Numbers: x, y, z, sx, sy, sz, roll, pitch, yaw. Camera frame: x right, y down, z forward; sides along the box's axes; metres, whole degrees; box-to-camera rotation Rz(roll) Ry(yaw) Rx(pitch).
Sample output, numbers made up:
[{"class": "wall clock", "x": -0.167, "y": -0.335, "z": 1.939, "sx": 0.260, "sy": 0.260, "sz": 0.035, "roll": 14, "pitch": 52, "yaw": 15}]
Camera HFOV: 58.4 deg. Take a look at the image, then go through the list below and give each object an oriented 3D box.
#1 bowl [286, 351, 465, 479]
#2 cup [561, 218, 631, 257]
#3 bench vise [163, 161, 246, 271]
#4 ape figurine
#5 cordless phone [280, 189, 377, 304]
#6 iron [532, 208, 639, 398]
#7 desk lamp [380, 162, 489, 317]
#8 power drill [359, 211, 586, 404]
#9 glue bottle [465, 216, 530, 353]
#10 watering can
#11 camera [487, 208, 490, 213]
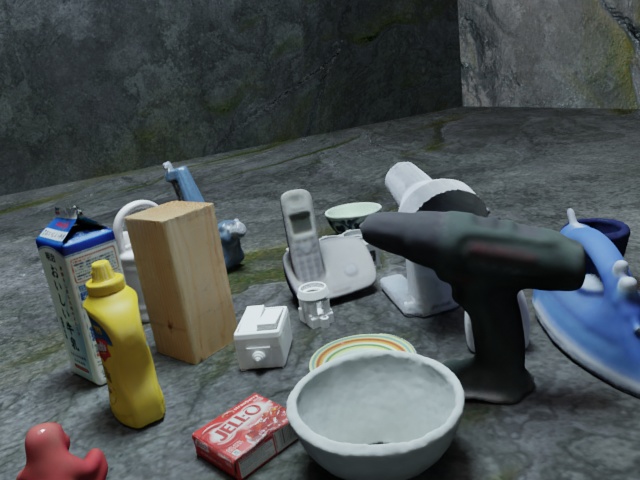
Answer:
[{"class": "bowl", "x": 0.054, "y": 0.177, "z": 0.544, "sx": 0.167, "sy": 0.075, "sz": 0.167, "roll": -7, "pitch": 18, "yaw": 2}, {"class": "cup", "x": 0.395, "y": 0.026, "z": 0.843, "sx": 0.118, "sy": 0.095, "sz": 0.091, "roll": -14, "pitch": 19, "yaw": -20}, {"class": "bench vise", "x": -0.234, "y": -0.051, "z": 1.140, "sx": 0.207, "sy": 0.220, "sz": 0.121, "roll": -3, "pitch": 18, "yaw": 15}, {"class": "ape figurine", "x": -0.245, "y": 0.211, "z": 0.532, "sx": 0.077, "sy": 0.092, "sz": 0.076, "roll": -7, "pitch": 18, "yaw": 3}, {"class": "cordless phone", "x": 0.009, "y": 0.003, "z": 0.926, "sx": 0.148, "sy": 0.185, "sz": 0.094, "roll": -15, "pitch": 19, "yaw": -21}, {"class": "iron", "x": 0.338, "y": 0.059, "z": 0.687, "sx": 0.118, "sy": 0.141, "sz": 0.258, "roll": -6, "pitch": 18, "yaw": 5}, {"class": "desk lamp", "x": 0.149, "y": 0.000, "z": 0.830, "sx": 0.118, "sy": 0.214, "sz": 0.203, "roll": -11, "pitch": 18, "yaw": -11}, {"class": "power drill", "x": 0.163, "y": 0.067, "z": 0.622, "sx": 0.229, "sy": 0.208, "sz": 0.076, "roll": -2, "pitch": 18, "yaw": 17}, {"class": "glue bottle", "x": 0.214, "y": 0.054, "z": 0.700, "sx": 0.078, "sy": 0.173, "sz": 0.037, "roll": -6, "pitch": 18, "yaw": 4}, {"class": "watering can", "x": -0.294, "y": 0.029, "z": 0.956, "sx": 0.172, "sy": 0.194, "sz": 0.101, "roll": 3, "pitch": 20, "yaw": 29}, {"class": "camera", "x": 0.266, "y": -0.002, "z": 0.977, "sx": 0.143, "sy": 0.101, "sz": 0.136, "roll": -22, "pitch": 23, "yaw": -38}]
